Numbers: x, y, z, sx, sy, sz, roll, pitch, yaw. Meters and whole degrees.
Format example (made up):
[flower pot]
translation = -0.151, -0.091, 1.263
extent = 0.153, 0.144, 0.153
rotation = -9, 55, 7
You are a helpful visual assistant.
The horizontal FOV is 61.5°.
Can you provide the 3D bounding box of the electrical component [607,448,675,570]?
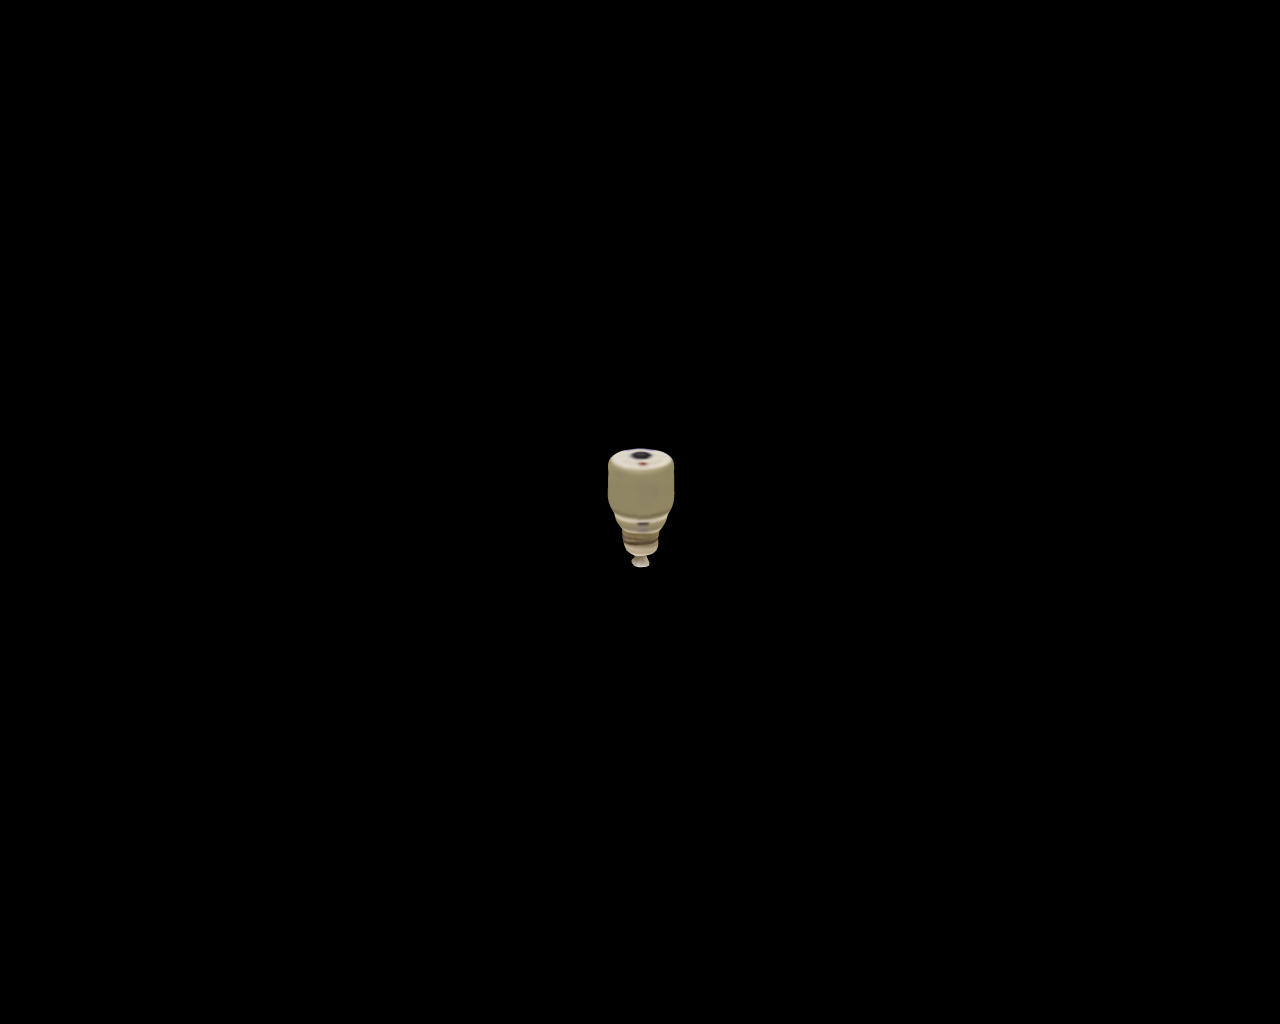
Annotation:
[electrical component]
translation = 0.001, -0.003, 0.650
extent = 0.040, 0.078, 0.040
rotation = 0, 24, 0
